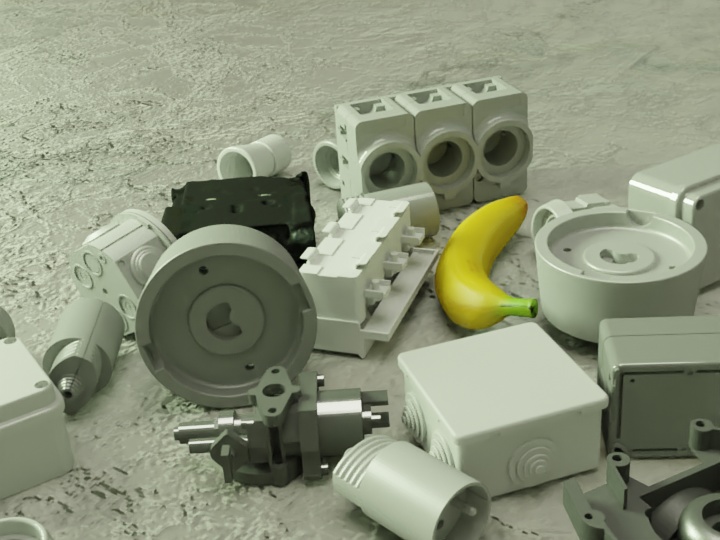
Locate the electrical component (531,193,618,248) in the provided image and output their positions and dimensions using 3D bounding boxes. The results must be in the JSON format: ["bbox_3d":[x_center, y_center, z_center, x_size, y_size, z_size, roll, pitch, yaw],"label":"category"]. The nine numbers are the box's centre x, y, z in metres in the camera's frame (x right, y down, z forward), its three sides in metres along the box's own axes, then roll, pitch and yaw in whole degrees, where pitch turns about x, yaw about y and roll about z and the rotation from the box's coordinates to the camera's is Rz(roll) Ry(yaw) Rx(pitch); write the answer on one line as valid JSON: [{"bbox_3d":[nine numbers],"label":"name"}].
[{"bbox_3d":[0.161,-0.030,0.795,0.055,0.048,0.066,-8,27,-23],"label":"electrical component"}]

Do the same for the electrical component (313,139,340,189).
[{"bbox_3d":[-0.008,-0.101,0.955,0.045,0.045,0.055,20,36,38],"label":"electrical component"}]

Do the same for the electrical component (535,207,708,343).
[{"bbox_3d":[0.169,0.009,0.703,0.108,0.060,0.108,-3,28,2],"label":"electrical component"}]

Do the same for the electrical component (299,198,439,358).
[{"bbox_3d":[0.000,0.000,0.741,0.079,0.063,0.121,6,29,19],"label":"electrical component"}]

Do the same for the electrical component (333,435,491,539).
[{"bbox_3d":[0.022,0.111,0.548,0.043,0.043,0.081,-27,35,-36],"label":"electrical component"}]

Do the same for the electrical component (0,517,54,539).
[{"bbox_3d":[-0.158,0.147,0.490,0.048,0.055,0.066,-8,28,-7],"label":"electrical component"}]

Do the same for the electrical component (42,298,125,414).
[{"bbox_3d":[-0.177,0.056,0.680,0.043,0.043,0.081,-4,28,0],"label":"electrical component"}]

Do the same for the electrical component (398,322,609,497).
[{"bbox_3d":[0.077,0.078,0.596,0.100,0.048,0.099,-12,29,-15],"label":"electrical component"}]

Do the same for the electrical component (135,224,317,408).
[{"bbox_3d":[-0.083,0.024,0.666,0.108,0.108,0.060,-7,22,-5],"label":"electrical component"}]

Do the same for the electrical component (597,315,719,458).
[{"bbox_3d":[0.182,0.062,0.598,0.096,0.061,0.061,-2,28,4],"label":"electrical component"}]

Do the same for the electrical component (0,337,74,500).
[{"bbox_3d":[-0.228,0.091,0.606,0.113,0.057,0.078,-20,32,-27],"label":"electrical component"}]

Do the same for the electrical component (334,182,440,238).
[{"bbox_3d":[0.016,-0.039,0.835,0.081,0.043,0.043,-13,29,-15],"label":"electrical component"}]

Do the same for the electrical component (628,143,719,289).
[{"bbox_3d":[0.251,-0.040,0.766,0.113,0.078,0.057,-20,29,-27],"label":"electrical component"}]

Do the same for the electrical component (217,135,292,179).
[{"bbox_3d":[-0.092,-0.098,0.966,0.044,0.044,0.065,12,27,28],"label":"electrical component"}]

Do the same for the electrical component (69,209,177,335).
[{"bbox_3d":[-0.157,0.003,0.742,0.080,0.080,0.051,18,40,35],"label":"electrical component"}]

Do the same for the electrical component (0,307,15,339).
[{"bbox_3d":[-0.251,0.051,0.700,0.045,0.045,0.055,-6,27,-4],"label":"electrical component"}]

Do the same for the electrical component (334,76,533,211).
[{"bbox_3d":[0.062,-0.099,0.892,0.150,0.089,0.061,-12,29,-15],"label":"electrical component"}]
